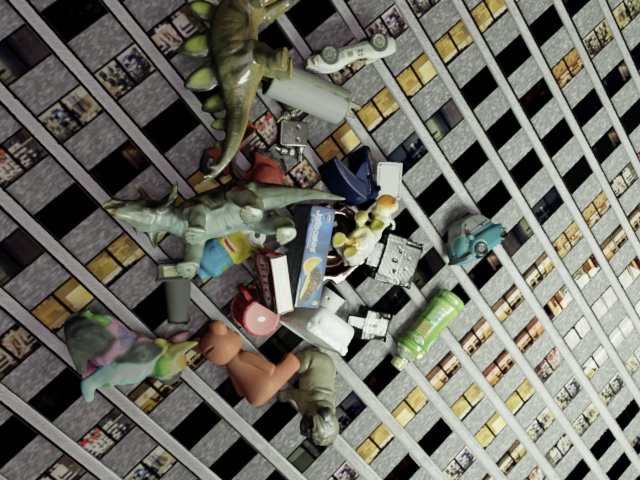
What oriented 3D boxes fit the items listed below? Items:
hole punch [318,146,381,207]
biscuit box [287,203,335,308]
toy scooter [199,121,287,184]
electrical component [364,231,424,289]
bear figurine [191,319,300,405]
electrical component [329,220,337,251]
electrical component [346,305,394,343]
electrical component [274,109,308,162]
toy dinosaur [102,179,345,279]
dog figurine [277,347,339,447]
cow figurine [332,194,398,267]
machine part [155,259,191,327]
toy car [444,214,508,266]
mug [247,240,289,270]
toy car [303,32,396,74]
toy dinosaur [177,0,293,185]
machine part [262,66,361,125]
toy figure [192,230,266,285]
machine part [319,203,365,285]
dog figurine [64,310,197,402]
[{"bbox_3d":[0.060,-0.127,1.125,0.092,0.142,0.115,-15,90,-21],"label":"hole punch"},{"bbox_3d":[-0.024,0.030,1.060,0.059,0.063,0.202,8,92,-34],"label":"biscuit box"},{"bbox_3d":[-0.136,-0.156,1.069,0.184,0.075,0.135,28,88,-19],"label":"toy scooter"},{"bbox_3d":[0.160,0.042,1.229,0.134,0.058,0.114,16,90,-24],"label":"electrical component"},{"bbox_3d":[-0.160,0.243,1.114,0.196,0.132,0.120,45,117,7],"label":"bear figurine"},{"bbox_3d":[-0.002,-0.003,1.116,0.094,0.021,0.063,-21,104,-15],"label":"electrical component"},{"bbox_3d":[0.106,0.191,1.234,0.119,0.048,0.074,10,94,-23],"label":"electrical component"},{"bbox_3d":[-0.060,-0.216,1.105,0.078,0.045,0.102,7,96,-22],"label":"electrical component"},{"bbox_3d":[-0.172,-0.056,0.988,0.405,0.192,0.131,-14,133,-12],"label":"toy dinosaur"},{"bbox_3d":[0.002,0.320,1.136,0.121,0.191,0.172,8,94,-23],"label":"dog figurine"},{"bbox_3d":[0.104,-0.016,1.123,0.167,0.068,0.098,-44,152,-10],"label":"cow figurine"},{"bbox_3d":[-0.285,0.104,1.069,0.084,0.039,0.138,-8,99,-29],"label":"machine part"},{"bbox_3d":[0.364,-0.011,1.281,0.162,0.109,0.103,-31,90,-24],"label":"toy car"},{"bbox_3d":[-0.084,0.060,1.116,0.110,0.081,0.107,-18,112,7],"label":"mug"},{"bbox_3d":[0.061,-0.383,1.112,0.202,0.074,0.056,-21,105,-18],"label":"toy car"},{"bbox_3d":[-0.149,-0.328,0.979,0.199,0.105,0.471,-2,75,6],"label":"toy dinosaur"},{"bbox_3d":[-0.027,-0.298,1.089,0.243,0.079,0.079,16,92,-24],"label":"machine part"},{"bbox_3d":[-0.189,0.013,1.062,0.180,0.089,0.082,-38,123,-13],"label":"toy figure"},{"bbox_3d":[0.019,0.006,1.167,0.179,0.056,0.179,-3,99,-20],"label":"machine part"},{"bbox_3d":[-0.352,0.201,1.022,0.219,0.109,0.191,-17,101,-23],"label":"dog figurine"}]
